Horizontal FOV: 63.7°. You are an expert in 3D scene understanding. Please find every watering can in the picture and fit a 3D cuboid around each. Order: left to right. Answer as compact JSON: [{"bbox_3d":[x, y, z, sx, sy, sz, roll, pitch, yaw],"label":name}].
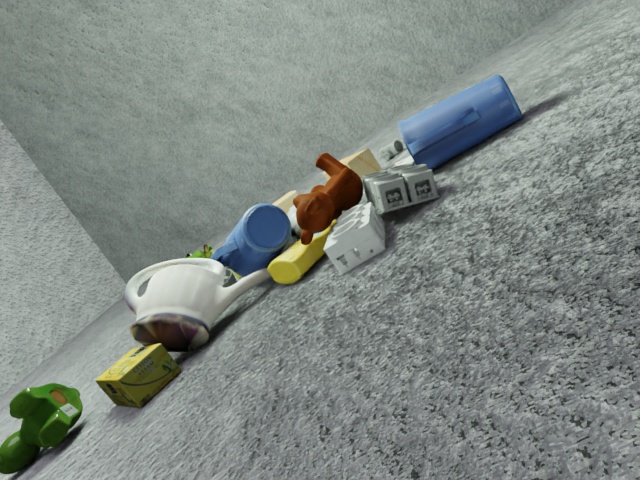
[{"bbox_3d":[-0.242,0.120,1.058,0.347,0.101,0.230,-1,42,6],"label":"watering can"}]

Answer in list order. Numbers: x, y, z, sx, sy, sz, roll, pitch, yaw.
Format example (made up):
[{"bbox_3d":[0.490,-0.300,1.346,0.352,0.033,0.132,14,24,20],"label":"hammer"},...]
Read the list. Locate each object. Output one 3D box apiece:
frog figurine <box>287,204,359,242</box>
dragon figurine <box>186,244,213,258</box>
[{"bbox_3d":[0.004,-0.059,1.182,0.157,0.124,0.138,-42,-14,27],"label":"frog figurine"},{"bbox_3d":[-0.366,0.087,1.778,0.406,0.122,0.245,-26,-4,32],"label":"dragon figurine"}]
